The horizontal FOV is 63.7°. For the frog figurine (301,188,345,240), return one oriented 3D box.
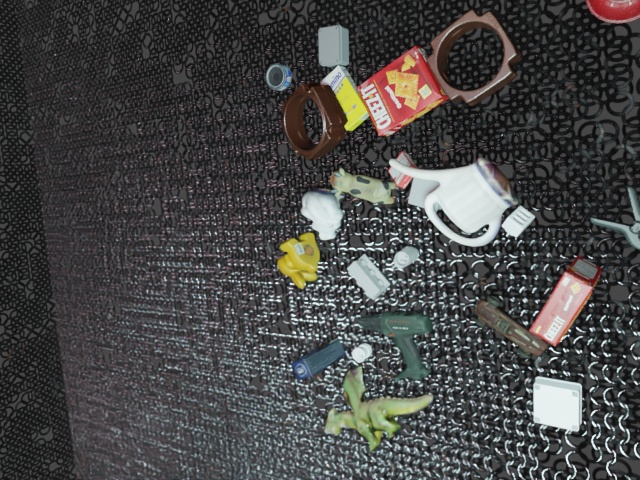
[{"bbox_3d":[0.005,-0.081,1.614,0.137,0.122,0.159,9,91,12],"label":"frog figurine"}]

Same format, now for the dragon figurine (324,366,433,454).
[{"bbox_3d":[0.156,0.511,1.613,0.404,0.122,0.246,-51,62,25],"label":"dragon figurine"}]

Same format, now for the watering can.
[{"bbox_3d":[0.361,-0.133,1.345,0.221,0.106,0.345,-39,102,26],"label":"watering can"}]
